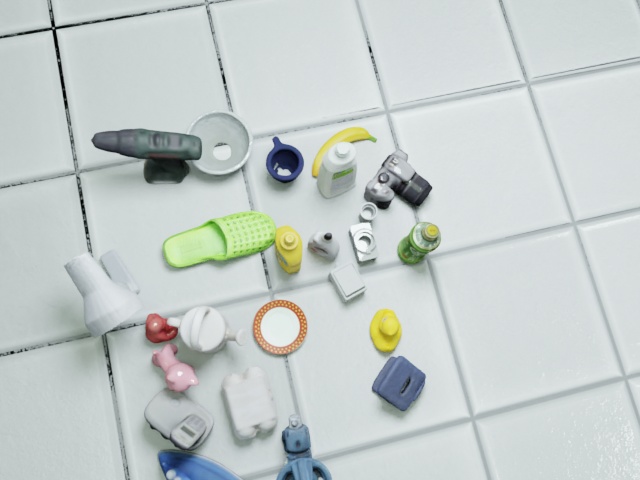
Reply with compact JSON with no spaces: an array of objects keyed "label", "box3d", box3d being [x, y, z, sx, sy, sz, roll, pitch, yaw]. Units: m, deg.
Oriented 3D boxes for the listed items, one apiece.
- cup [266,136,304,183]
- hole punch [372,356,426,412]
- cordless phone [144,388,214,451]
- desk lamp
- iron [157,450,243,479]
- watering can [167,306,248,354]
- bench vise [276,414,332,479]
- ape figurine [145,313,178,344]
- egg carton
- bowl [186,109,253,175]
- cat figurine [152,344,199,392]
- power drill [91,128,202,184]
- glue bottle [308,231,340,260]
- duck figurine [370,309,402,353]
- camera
[{"label":"cup","box3d":[-0.091,-0.189,1.407,0.092,0.095,0.118,-21,80,-8]},{"label":"hole punch","box3d":[0.188,0.329,1.320,0.101,0.091,0.109,34,78,3]},{"label":"cordless phone","box3d":[-0.309,0.388,1.221,0.147,0.185,0.094,32,78,3]},{"label":"desk lamp","box3d":[-0.472,0.111,1.252,0.118,0.213,0.203,-34,82,-10]},{"label":"iron","box3d":[-0.253,0.536,1.216,0.258,0.141,0.119,34,78,3]},{"label":"watering can","box3d":[-0.248,0.196,1.262,0.173,0.194,0.101,-9,79,-6]},{"label":"bench vise","box3d":[-0.049,0.485,1.202,0.121,0.219,0.207,-26,81,-9]},{"label":"ape figurine","box3d":[-0.367,0.198,1.304,0.076,0.092,0.078,-37,83,-11]},{"label":"egg carton","box3d":[-0.157,0.368,1.296,0.107,0.069,0.150,-18,80,-8]},{"label":"bowl","box3d":[-0.246,-0.230,1.414,0.167,0.074,0.167,1,78,-4]},{"label":"cat figurine","box3d":[-0.326,0.290,1.275,0.067,0.117,0.128,-44,84,-11]},{"label":"power drill","box3d":[-0.384,-0.197,1.327,0.229,0.208,0.075,-2,78,-5]},{"label":"glue bottle","box3d":[0.012,0.005,1.333,0.078,0.173,0.037,24,77,1]},{"label":"duck figurine","box3d":[0.160,0.211,1.346,0.077,0.086,0.104,3,78,-3]},{"label":"camera","box3d":[0.200,-0.136,1.415,0.137,0.101,0.143,36,78,4]}]
